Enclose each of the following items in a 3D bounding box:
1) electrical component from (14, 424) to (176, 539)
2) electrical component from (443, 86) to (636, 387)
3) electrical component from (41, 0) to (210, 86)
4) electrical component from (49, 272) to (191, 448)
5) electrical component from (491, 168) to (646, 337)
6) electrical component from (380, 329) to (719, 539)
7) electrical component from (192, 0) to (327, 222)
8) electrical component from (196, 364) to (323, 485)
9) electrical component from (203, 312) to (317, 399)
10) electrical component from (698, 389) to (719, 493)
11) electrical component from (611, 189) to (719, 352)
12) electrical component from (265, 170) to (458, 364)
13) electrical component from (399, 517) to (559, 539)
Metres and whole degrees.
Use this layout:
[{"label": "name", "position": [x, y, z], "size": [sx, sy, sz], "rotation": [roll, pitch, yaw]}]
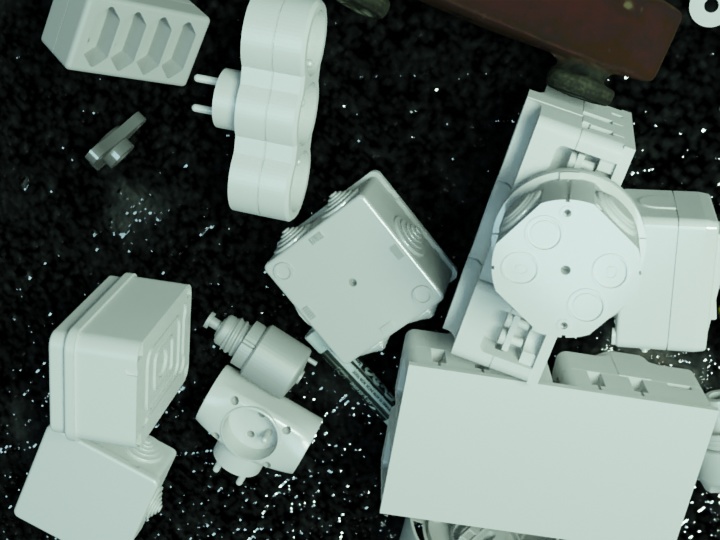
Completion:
[{"label": "electrical component", "position": [-0.192, 0.154, 0.787], "size": [0.100, 0.048, 0.099], "rotation": [28, 114, 1]}, {"label": "electrical component", "position": [0.102, -0.023, 0.630], "size": [0.062, 0.089, 0.150], "rotation": [20, 114, 4]}, {"label": "electrical component", "position": [-0.149, -0.153, 0.650], "size": [0.075, 0.083, 0.047], "rotation": [45, 120, 36]}, {"label": "electrical component", "position": [-0.155, 0.057, 0.706], "size": [0.057, 0.113, 0.078], "rotation": [8, 112, 6]}, {"label": "electrical component", "position": [0.107, -0.009, 0.555], "size": [0.080, 0.051, 0.080], "rotation": [4, 112, 11]}, {"label": "electrical component", "position": [0.113, 0.105, 0.678], "size": [0.186, 0.060, 0.105], "rotation": [9, 113, -2]}, {"label": "electrical component", "position": [-0.067, -0.102, 0.657], "size": [0.074, 0.052, 0.138], "rotation": [12, 113, 8]}, {"label": "electrical component", "position": [-0.077, 0.117, 0.749], "size": [0.077, 0.044, 0.079], "rotation": [30, 115, 0]}, {"label": "electrical component", "position": [-0.069, 0.054, 0.725], "size": [0.078, 0.040, 0.040], "rotation": [32, 114, -1]}, {"label": "electrical component", "position": [0.230, 0.106, 0.677], "size": [0.043, 0.043, 0.062], "rotation": [-11, 107, 16]}, {"label": "electrical component", "position": [0.182, 0.006, 0.638], "size": [0.061, 0.061, 0.096], "rotation": [3, 111, 11]}, {"label": "electrical component", "position": [0.000, 0.000, 0.684], "size": [0.100, 0.048, 0.099], "rotation": [-36, 100, 22]}, {"label": "electrical component", "position": [0.076, 0.178, 0.712], "size": [0.099, 0.099, 0.064], "rotation": [22, 120, 4]}]
